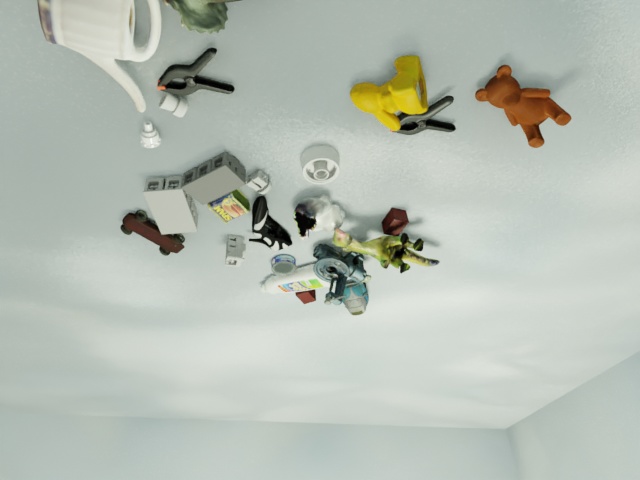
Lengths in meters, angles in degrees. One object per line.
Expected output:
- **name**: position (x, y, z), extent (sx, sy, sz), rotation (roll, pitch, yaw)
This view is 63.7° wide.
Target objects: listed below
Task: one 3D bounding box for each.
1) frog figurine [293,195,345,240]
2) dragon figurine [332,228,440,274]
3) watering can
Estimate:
- **frog figurine**: position (0.005, -0.077, 1.534), extent (0.161, 0.124, 0.134), rotation (-25, 146, -37)
- **dragon figurine**: position (0.190, 0.029, 1.640), extent (0.243, 0.123, 0.407), rotation (12, 175, 41)
- **watering can**: position (-0.439, -0.406, 1.032), extent (0.224, 0.106, 0.340), rotation (9, 140, -15)
